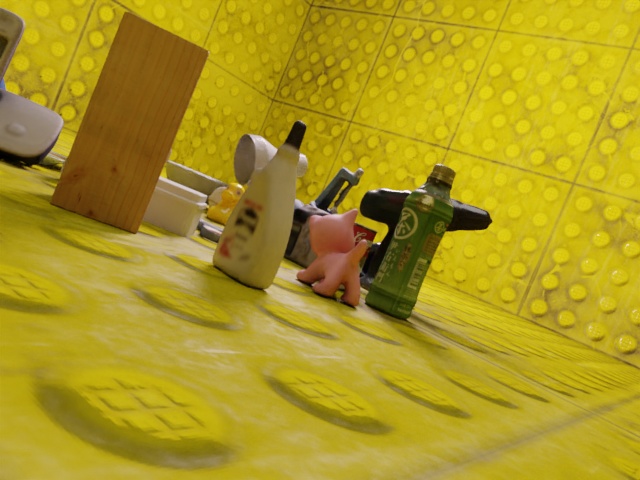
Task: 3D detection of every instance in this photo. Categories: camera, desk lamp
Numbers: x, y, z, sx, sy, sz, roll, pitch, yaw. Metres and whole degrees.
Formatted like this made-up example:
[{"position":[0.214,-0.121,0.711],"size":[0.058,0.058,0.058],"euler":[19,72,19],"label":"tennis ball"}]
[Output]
[{"position":[0.009,0.004,1.013],"size":[0.137,0.101,0.142],"euler":[20,4,-45],"label":"camera"},{"position":[-0.128,-0.132,1.399],"size":[0.204,0.213,0.117],"euler":[21,3,-36],"label":"desk lamp"}]

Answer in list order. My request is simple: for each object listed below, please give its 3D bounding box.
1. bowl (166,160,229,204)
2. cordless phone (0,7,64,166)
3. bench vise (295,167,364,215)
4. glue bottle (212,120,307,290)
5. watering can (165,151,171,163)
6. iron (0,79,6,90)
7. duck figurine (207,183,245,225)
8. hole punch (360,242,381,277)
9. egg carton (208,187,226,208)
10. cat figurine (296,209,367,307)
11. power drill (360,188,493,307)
[{"position":[-0.301,-0.127,1.380],"size":[0.167,0.075,0.167],"euler":[22,2,-1],"label":"bowl"},{"position":[-0.410,-0.203,0.762],"size":[0.148,0.185,0.094],"euler":[22,3,-18],"label":"cordless phone"},{"position":[0.000,-0.078,1.292],"size":[0.207,0.220,0.122],"euler":[23,3,14],"label":"bench vise"},{"position":[-0.052,-0.041,0.588],"size":[0.077,0.173,0.037],"euler":[25,3,41],"label":"glue bottle"},{"position":[-0.332,-0.189,1.047],"size":[0.101,0.194,0.173],"euler":[23,2,5],"label":"watering can"},{"position":[-0.578,-0.256,0.922],"size":[0.119,0.141,0.258],"euler":[22,3,-15],"label":"iron"},{"position":[-0.179,-0.073,1.164],"size":[0.077,0.086,0.105],"euler":[23,3,12],"label":"duck figurine"},{"position":[0.095,0.035,1.201],"size":[0.100,0.091,0.109],"euler":[24,3,27],"label":"hole punch"},{"position":[-0.171,-0.066,1.270],"size":[0.150,0.069,0.107],"euler":[23,3,15],"label":"egg carton"},{"position":[0.022,0.012,0.758],"size":[0.067,0.118,0.127],"euler":[21,3,-28],"label":"cat figurine"},{"position":[0.164,0.009,1.027],"size":[0.229,0.208,0.076],"euler":[23,3,17],"label":"power drill"}]
